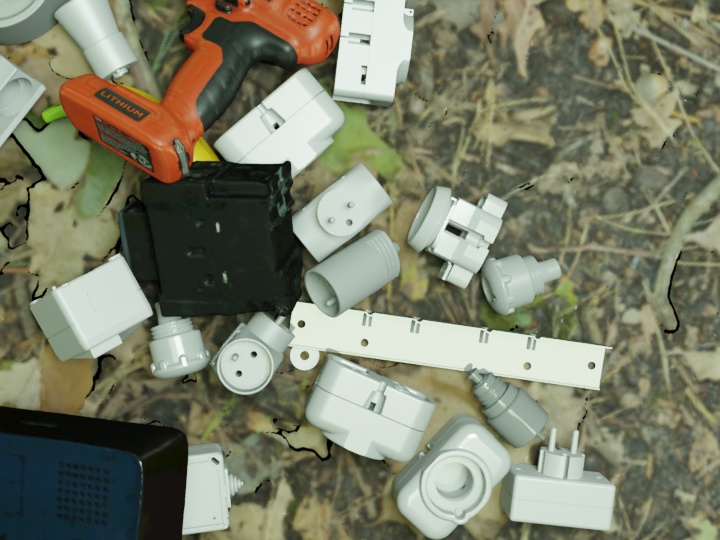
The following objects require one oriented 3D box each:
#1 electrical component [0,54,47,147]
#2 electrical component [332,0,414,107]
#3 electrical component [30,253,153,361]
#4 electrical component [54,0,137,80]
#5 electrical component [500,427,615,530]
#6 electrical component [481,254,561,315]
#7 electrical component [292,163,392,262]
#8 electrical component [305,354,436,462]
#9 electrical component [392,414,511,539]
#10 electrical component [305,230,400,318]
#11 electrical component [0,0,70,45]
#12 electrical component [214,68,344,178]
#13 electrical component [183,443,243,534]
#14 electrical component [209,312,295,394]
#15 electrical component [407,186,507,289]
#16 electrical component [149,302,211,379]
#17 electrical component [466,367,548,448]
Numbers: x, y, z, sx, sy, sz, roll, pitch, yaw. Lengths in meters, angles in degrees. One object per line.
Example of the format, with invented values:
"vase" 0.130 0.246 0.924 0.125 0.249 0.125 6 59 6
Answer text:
"electrical component" -0.313 -0.118 0.837 0.063 0.079 0.121 38 90 17
"electrical component" 0.011 -0.179 0.860 0.056 0.050 0.089 6 93 -4
"electrical component" -0.211 0.035 0.841 0.062 0.096 0.061 -31 95 -31
"electrical component" -0.206 -0.183 0.853 0.044 0.044 0.065 -30 99 -1
"electrical component" 0.165 0.168 0.889 0.083 0.047 0.075 7 93 -4
"electrical component" 0.133 0.007 0.881 0.062 0.048 0.048 -17 94 -10
"electrical component" -0.016 -0.045 0.851 0.077 0.079 0.043 -39 94 -1
"electrical component" 0.006 0.115 0.874 0.095 0.054 0.059 24 91 -4
"electrical component" 0.074 0.169 0.878 0.054 0.059 0.095 44 90 -5
"electrical component" 0.000 0.000 0.866 0.081 0.043 0.043 -33 95 -30
"electrical component" -0.283 -0.234 0.835 0.108 0.060 0.108 0 93 -3
"electrical component" -0.061 -0.107 0.858 0.095 0.054 0.059 -40 94 -1
"electrical component" -0.143 0.176 0.868 0.096 0.061 0.061 -5 91 -10
"electrical component" -0.078 0.057 0.854 0.044 0.077 0.079 38 90 -4
"electrical component" 0.075 -0.032 0.869 0.057 0.058 0.078 26 91 -7
"electrical component" -0.150 0.055 0.867 0.048 0.048 0.062 -15 86 -2
"electrical component" 0.119 0.111 0.887 0.078 0.040 0.040 44 90 -4
